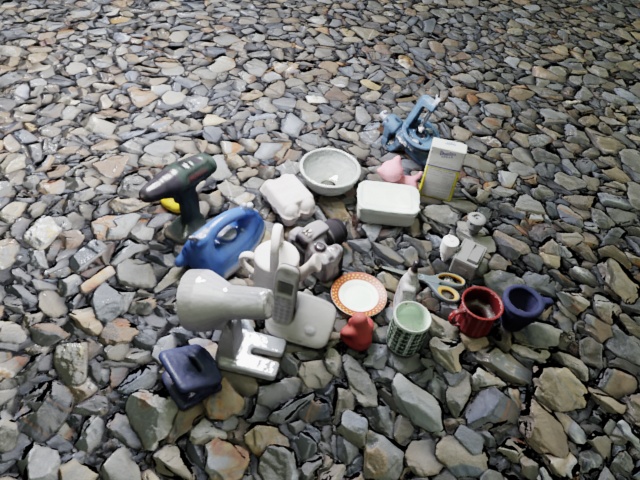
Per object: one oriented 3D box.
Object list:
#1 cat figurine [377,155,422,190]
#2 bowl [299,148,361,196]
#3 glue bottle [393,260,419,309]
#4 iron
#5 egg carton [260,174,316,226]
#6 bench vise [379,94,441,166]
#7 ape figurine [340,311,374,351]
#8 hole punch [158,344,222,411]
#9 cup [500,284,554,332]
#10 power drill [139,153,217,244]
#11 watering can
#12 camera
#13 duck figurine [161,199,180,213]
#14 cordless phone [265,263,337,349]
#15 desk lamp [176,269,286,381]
[{"bbox_3d":[0.214,-0.173,1.551,0.127,0.118,0.067,9,46,1],"label":"cat figurine"},{"bbox_3d":[0.025,-0.172,1.554,0.167,0.075,0.167,4,47,-4],"label":"bowl"},{"bbox_3d":[0.192,0.105,1.249,0.037,0.173,0.078,8,46,1],"label":"glue bottle"},{"bbox_3d":[-0.214,-0.018,1.331,0.118,0.141,0.259,31,51,21],"label":"iron"},{"bbox_3d":[-0.082,-0.106,1.482,0.107,0.069,0.150,-24,54,-27],"label":"egg carton"},{"bbox_3d":[0.258,-0.328,1.633,0.207,0.220,0.122,20,48,11],"label":"bench vise"},{"bbox_3d":[0.082,0.186,1.213,0.078,0.092,0.076,-6,48,-13],"label":"ape figurine"},{"bbox_3d":[-0.249,0.252,1.106,0.101,0.091,0.108,-26,55,-28],"label":"hole punch"},{"bbox_3d":[0.455,0.161,1.286,0.118,0.095,0.091,-1,47,-9],"label":"cup"},{"bbox_3d":[-0.326,-0.095,1.342,0.075,0.208,0.230,25,49,16],"label":"power drill"},{"bbox_3d":[-0.087,0.046,1.252,0.173,0.194,0.100,-7,48,-14],"label":"watering can"},{"bbox_3d":[0.013,0.005,1.368,0.137,0.101,0.142,-32,58,-31],"label":"camera"},{"bbox_3d":[-0.366,-0.126,1.451,0.078,0.086,0.104,-30,57,-30],"label":"duck figurine"},{"bbox_3d":[-0.036,0.132,1.183,0.147,0.185,0.094,15,47,6],"label":"cordless phone"},{"bbox_3d":[-0.168,0.158,1.121,0.203,0.213,0.118,12,47,4],"label":"desk lamp"}]
